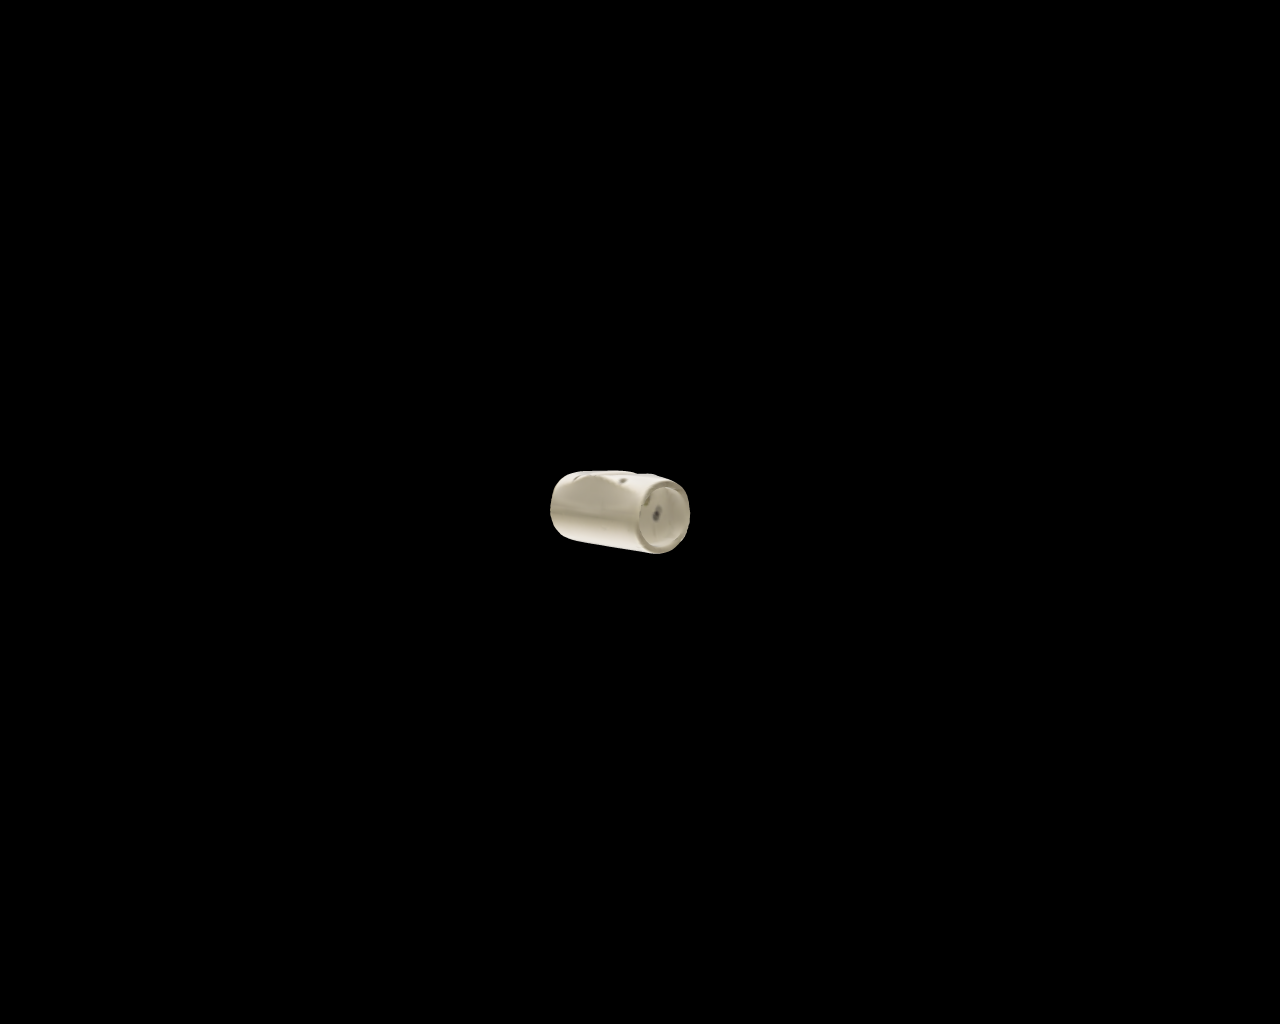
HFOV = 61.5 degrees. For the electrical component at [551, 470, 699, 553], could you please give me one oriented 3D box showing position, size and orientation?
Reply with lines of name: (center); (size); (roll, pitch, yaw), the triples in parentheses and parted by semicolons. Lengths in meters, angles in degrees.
electrical component: (0.001, -0.003, 0.650); (0.079, 0.043, 0.077); (-6, 9, -43)
